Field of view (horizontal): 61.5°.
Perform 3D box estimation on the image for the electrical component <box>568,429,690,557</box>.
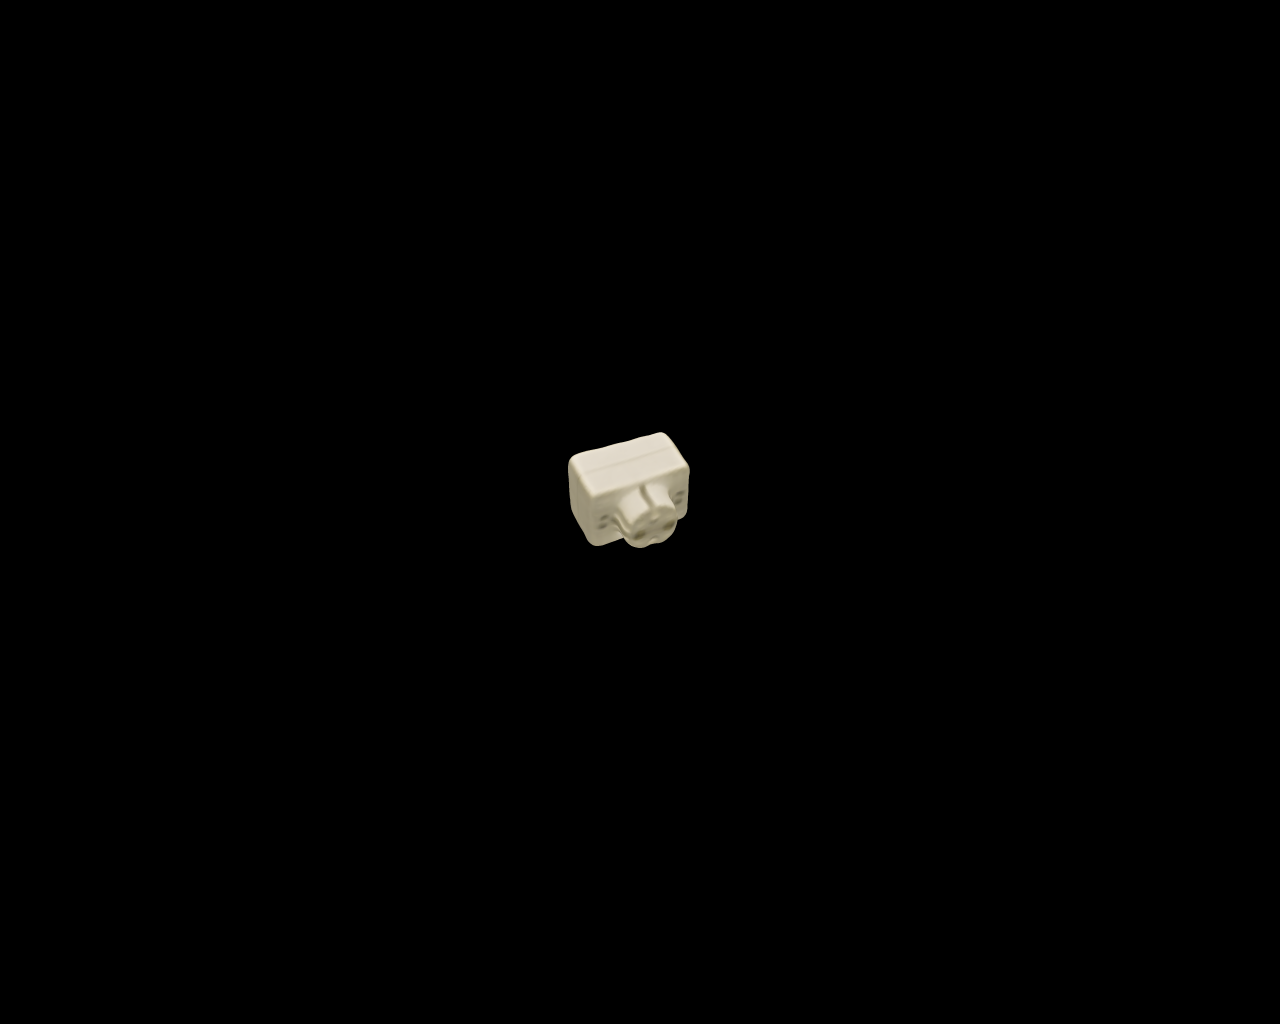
[{"bbox_3d":[0.001,-0.003,0.650,0.066,0.047,0.077,-17,48,-16],"label":"electrical component"}]
